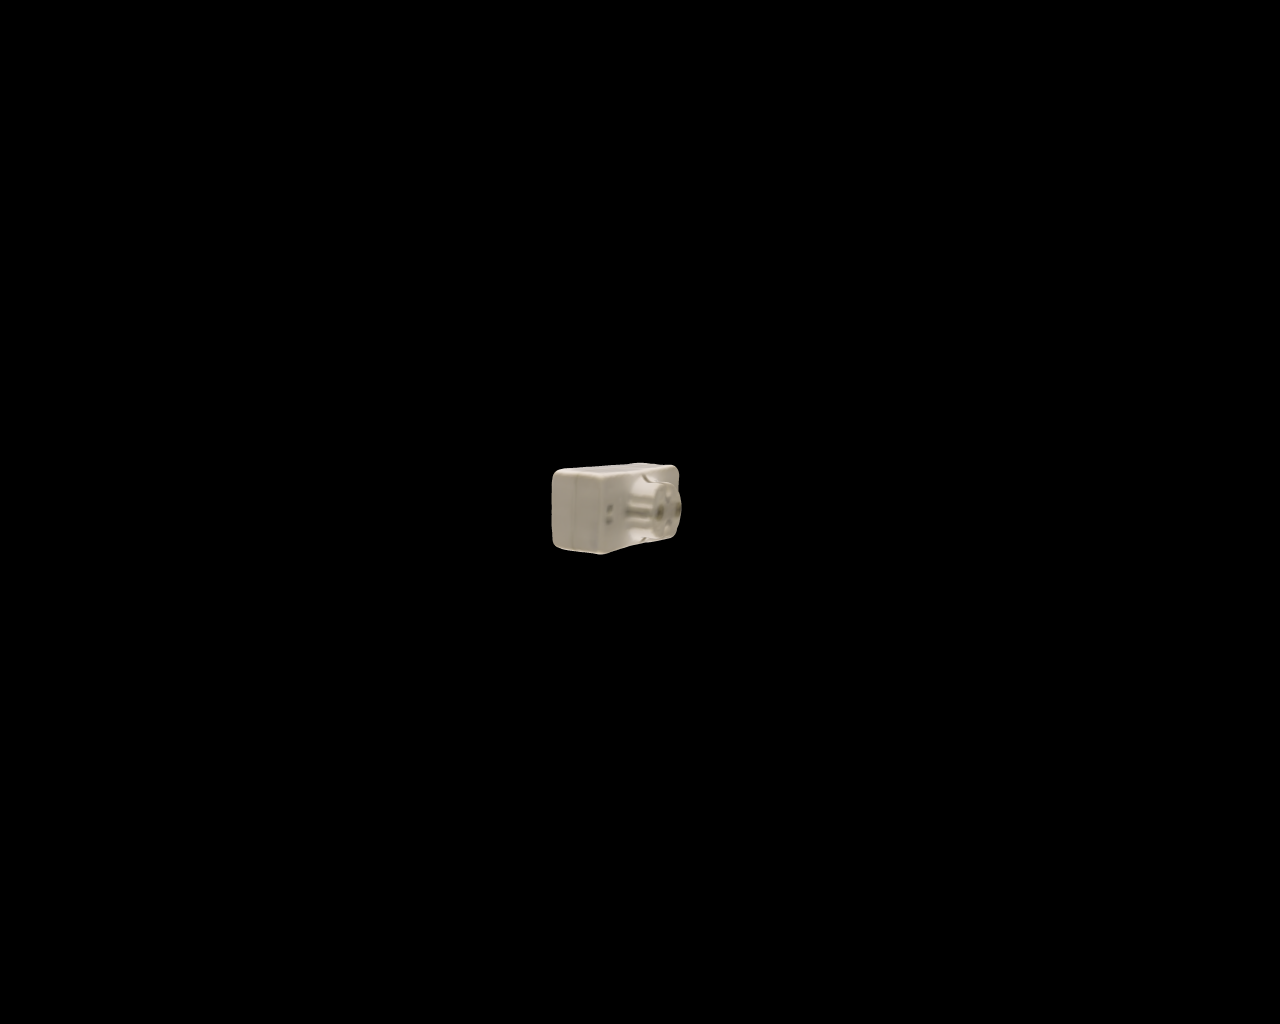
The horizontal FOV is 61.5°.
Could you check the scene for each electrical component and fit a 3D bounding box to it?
[{"bbox_3d":[0.001,-0.003,0.650,0.076,0.047,0.083,5,9,35],"label":"electrical component"}]
